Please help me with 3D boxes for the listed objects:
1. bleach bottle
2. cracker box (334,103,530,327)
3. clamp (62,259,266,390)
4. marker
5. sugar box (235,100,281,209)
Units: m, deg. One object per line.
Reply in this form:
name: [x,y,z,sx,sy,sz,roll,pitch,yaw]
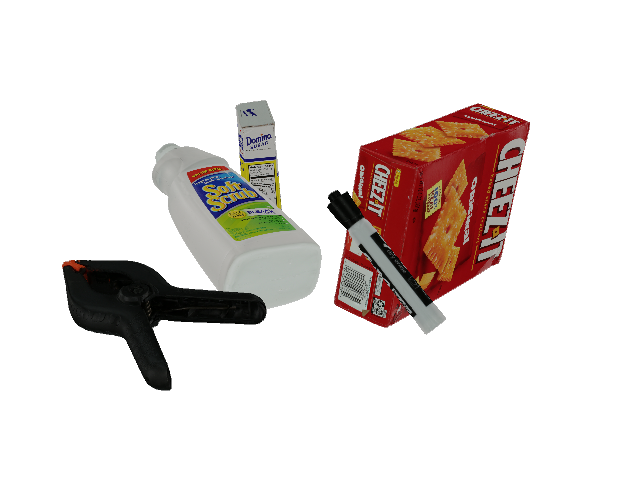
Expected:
bleach bottle: [-0.102,-0.027,1.025,0.102,0.068,0.251,-10,34,-31]
cracker box: [0.112,-0.028,1.025,0.072,0.164,0.213,25,30,31]
clamp: [-0.130,0.050,0.834,0.120,0.039,0.172,-22,39,-41]
marker: [0.045,0.014,0.759,0.020,0.121,0.020,-37,-7,-6]
sugar box: [-0.074,-0.072,1.294,0.048,0.176,0.093,-9,25,-6]
